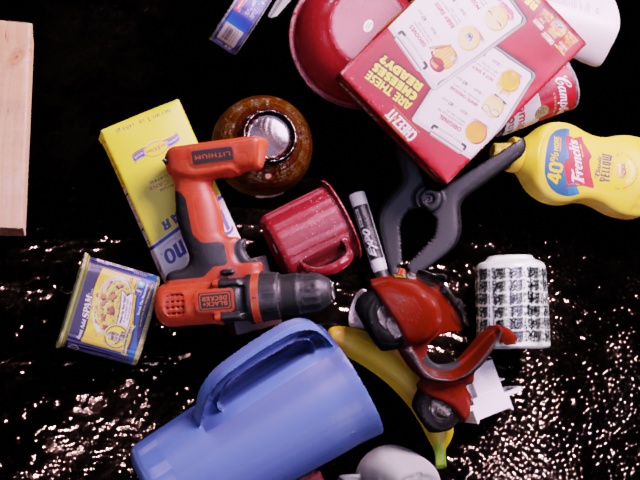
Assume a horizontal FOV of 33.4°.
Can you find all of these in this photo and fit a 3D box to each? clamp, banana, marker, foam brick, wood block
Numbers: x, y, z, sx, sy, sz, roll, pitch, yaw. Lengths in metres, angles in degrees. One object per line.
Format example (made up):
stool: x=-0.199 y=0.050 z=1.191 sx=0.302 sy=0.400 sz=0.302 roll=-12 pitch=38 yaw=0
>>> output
clamp: x=0.132 y=-0.047 z=1.194 sx=0.164 sy=0.036 sz=0.210 roll=13 pitch=88 yaw=6
banana: x=0.087 y=0.157 z=1.170 sx=0.037 sy=0.069 sz=0.198 roll=-40 pitch=94 yaw=29
marker: x=0.058 y=0.005 z=1.185 sx=0.020 sy=0.020 sz=0.121 roll=-14 pitch=78 yaw=-14
foam brick: x=-0.077 y=0.061 z=1.144 sx=0.053 sy=0.051 sz=0.078 roll=-14 pitch=88 yaw=-14
wood block: x=-0.340 y=-0.111 z=1.078 sx=0.090 sy=0.091 sz=0.206 roll=2 pitch=85 yaw=-13

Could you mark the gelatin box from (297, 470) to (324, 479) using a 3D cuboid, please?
gelatin box: x=-0.016 y=0.302 z=1.148 sx=0.073 sy=0.030 sz=0.089 roll=-24 pitch=91 yaw=-15

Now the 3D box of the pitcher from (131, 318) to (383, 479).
pitcher: x=-0.070 y=0.192 z=1.093 sx=0.242 sy=0.145 sz=0.149 roll=-30 pitch=84 yaw=-11

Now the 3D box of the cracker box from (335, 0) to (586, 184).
cracker box: x=0.148 y=-0.191 z=1.141 sx=0.213 sy=0.072 sz=0.164 roll=-45 pitch=96 yaw=-1

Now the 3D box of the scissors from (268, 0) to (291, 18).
scissors: x=0.013 y=-0.310 z=1.195 sx=0.096 sy=0.016 sz=0.201 roll=24 pitch=68 yaw=-17

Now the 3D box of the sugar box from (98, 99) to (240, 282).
sugar box: x=-0.158 y=-0.051 z=1.138 sx=0.093 sy=0.048 sz=0.176 roll=-25 pitch=90 yaw=-14

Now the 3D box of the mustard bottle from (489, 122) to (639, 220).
mustard bottle: x=0.288 y=-0.086 z=1.237 sx=0.191 sy=0.058 sz=0.096 roll=10 pitch=82 yaw=-12

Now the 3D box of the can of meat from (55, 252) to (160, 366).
can of meat: x=-0.219 y=0.073 z=1.108 sx=0.084 sy=0.057 sz=0.102 roll=17 pitch=82 yaw=-13

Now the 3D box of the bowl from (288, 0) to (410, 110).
bowl: x=0.048 y=-0.231 z=1.197 sx=0.162 sy=0.055 sz=0.162 roll=1 pitch=84 yaw=-13

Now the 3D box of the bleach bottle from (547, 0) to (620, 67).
bleach bottle: x=0.214 y=-0.279 z=1.227 sx=0.250 sy=0.102 sz=0.068 roll=19 pitch=122 yaw=-3

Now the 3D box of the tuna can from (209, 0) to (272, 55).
tuna can: x=-0.083 y=-0.243 z=1.151 sx=0.033 sy=0.086 sz=0.086 roll=33 pitch=79 yaw=-10

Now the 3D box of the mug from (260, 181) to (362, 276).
mug: x=-0.007 y=0.001 z=1.138 sx=0.081 sy=0.117 sz=0.093 roll=-27 pitch=132 yaw=-9

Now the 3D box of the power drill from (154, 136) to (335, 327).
power drill: x=-0.082 y=-0.008 z=1.080 sx=0.184 sy=0.057 sz=0.187 roll=-6 pitch=86 yaw=5

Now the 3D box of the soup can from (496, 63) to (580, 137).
soup can: x=0.236 y=-0.165 z=1.226 sx=0.102 sy=0.069 sz=0.068 roll=-21 pitch=90 yaw=-15
